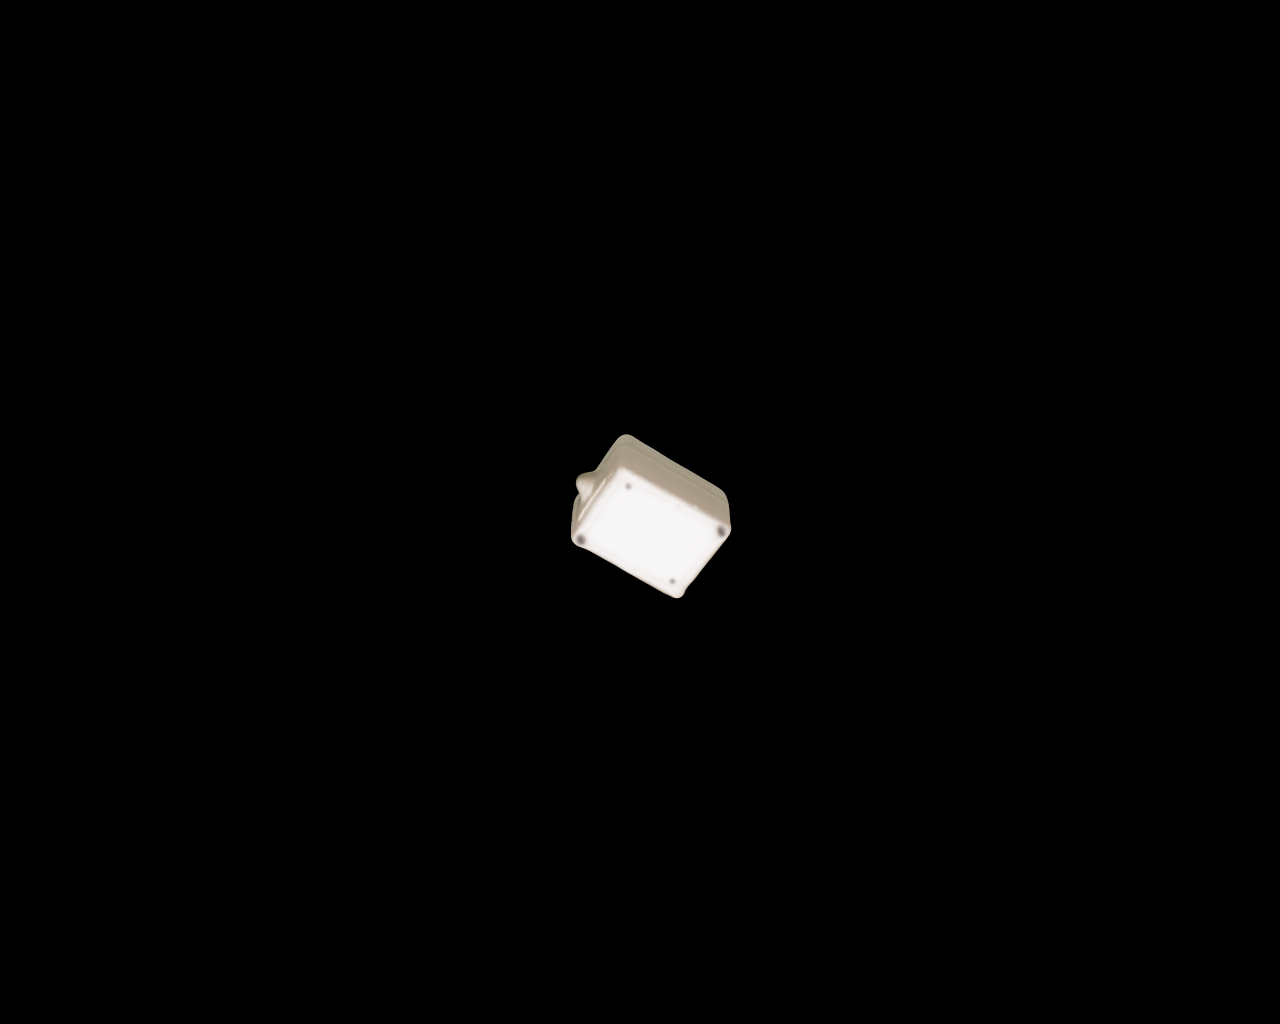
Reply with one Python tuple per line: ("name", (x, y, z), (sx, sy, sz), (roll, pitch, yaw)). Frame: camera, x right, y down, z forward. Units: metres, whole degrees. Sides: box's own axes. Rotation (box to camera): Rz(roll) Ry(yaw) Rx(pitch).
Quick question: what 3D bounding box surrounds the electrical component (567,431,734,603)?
("electrical component", (0.001, -0.003, 0.650), (0.096, 0.061, 0.061), (30, 23, -14))
